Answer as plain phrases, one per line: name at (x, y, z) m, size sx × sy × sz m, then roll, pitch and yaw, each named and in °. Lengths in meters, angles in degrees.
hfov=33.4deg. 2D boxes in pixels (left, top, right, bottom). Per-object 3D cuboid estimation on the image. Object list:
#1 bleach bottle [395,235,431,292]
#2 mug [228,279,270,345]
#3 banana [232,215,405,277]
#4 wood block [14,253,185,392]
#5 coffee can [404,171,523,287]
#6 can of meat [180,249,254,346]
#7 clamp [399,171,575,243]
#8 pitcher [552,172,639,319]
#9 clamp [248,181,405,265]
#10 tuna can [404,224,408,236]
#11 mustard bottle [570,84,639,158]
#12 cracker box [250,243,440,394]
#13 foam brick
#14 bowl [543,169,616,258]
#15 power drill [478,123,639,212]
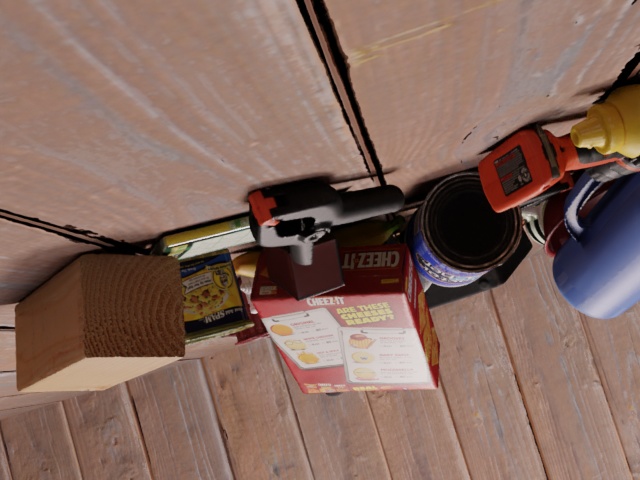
bleach bottle at (0.103, 0.042, 1.324) m, size 0.102 × 0.068 × 0.250 m, roll -23°, pitch -175°, yaw 7°
mug at (-0.090, 0.093, 1.436) m, size 0.117 × 0.081 × 0.093 m, roll -22°, pitch 172°, yaw 35°
banana at (-0.004, 0.009, 1.188) m, size 0.197 × 0.037 × 0.069 m, roll -17°, pitch 154°, yaw -9°
wood block at (-0.205, 0.080, 0.971) m, size 0.090 × 0.090 × 0.206 m, roll 2°, pitch 165°, yaw -30°
coffee can at (0.147, -0.008, 1.117) m, size 0.102 × 0.103 × 0.140 m, roll -16°, pitch 173°, yaw -4°
can of meat at (-0.127, 0.060, 1.082) m, size 0.101 × 0.084 × 0.058 m, roll -12°, pitch 172°, yaw -36°
clamp at (0.217, -0.039, 1.309) m, size 0.210 × 0.036 × 0.164 m, roll -24°, pitch 173°, yaw 28°
pitcher at (0.358, -0.015, 1.211) m, size 0.144 × 0.149 × 0.243 m, roll -28°, pitch 161°, yaw -36°
clamp at (0.001, -0.023, 0.901) m, size 0.120 × 0.039 × 0.171 m, roll -35°, pitch 163°, yaw 12°
tuna can at (0.141, -0.002, 1.227) m, size 0.086 × 0.086 × 0.034 m, roll -15°, pitch 174°, yaw -17°
mustard bottle at (0.294, -0.108, 0.867) m, size 0.191 × 0.058 × 0.096 m, roll -15°, pitch 174°, yaw -10°
cracker box at (0.035, 0.090, 1.170) m, size 0.164 × 0.072 × 0.213 m, roll -4°, pitch 144°, yaw 15°
foam brick at (-0.017, 0.019, 1.043) m, size 0.053 × 0.051 × 0.078 m, roll -18°, pitch -160°, yaw -19°
bowl at (0.335, -0.046, 1.319) m, size 0.162 × 0.055 × 0.162 m, roll -22°, pitch 152°, yaw -12°
power drill at (0.245, -0.079, 0.990) m, size 0.187 × 0.057 × 0.185 m, roll -17°, pitch 170°, yaw -20°
